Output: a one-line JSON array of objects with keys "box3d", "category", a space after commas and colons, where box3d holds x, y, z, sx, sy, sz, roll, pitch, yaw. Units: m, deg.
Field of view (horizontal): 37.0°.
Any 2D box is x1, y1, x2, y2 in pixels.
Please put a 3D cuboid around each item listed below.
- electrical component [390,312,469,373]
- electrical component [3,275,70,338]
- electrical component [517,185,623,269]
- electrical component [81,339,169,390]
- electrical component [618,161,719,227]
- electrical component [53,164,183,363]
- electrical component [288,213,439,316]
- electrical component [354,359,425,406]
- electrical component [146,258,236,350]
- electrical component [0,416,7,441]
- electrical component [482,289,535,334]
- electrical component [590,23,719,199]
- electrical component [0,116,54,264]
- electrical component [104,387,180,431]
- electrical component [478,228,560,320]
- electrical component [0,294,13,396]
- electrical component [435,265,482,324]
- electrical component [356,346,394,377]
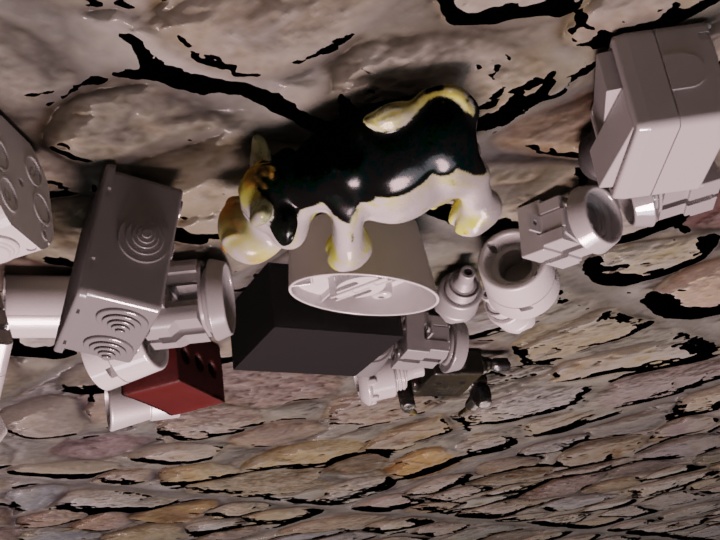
[{"box3d": [0.059, 0.061, 0.904, 0.055, 0.048, 0.066, 7, 153, -15], "category": "electrical component"}, {"box3d": [-0.204, 0.025, 0.744, 0.081, 0.043, 0.043, 1, 154, -21], "category": "electrical component"}, {"box3d": [0.144, -0.029, 0.733, 0.066, 0.048, 0.055, 13, 156, -39], "category": "electrical component"}, {"box3d": [-0.177, 0.058, 0.813, 0.047, 0.055, 0.055, -18, 154, 12], "category": "electrical component"}, {"box3d": [0.196, -0.056, 0.691, 0.055, 0.048, 0.066, -17, 156, 2], "category": "electrical component"}, {"box3d": [-0.144, -0.001, 0.642, 0.048, 0.099, 0.099, 15, 149, -18], "category": "electrical component"}, {"box3d": [0.000, 0.000, 0.727, 0.099, 0.064, 0.099, -7, 156, -3], "category": "electrical component"}, {"box3d": [0.026, 0.093, 0.967, 0.062, 0.048, 0.048, -11, 156, -9], "category": "electrical component"}, {"box3d": [-0.119, 0.023, 0.749, 0.057, 0.058, 0.078, -6, 156, 2], "category": "electrical component"}, {"box3d": [-0.293, 0.040, 0.609, 0.105, 0.060, 0.186, -15, 112, 15], "category": "electrical component"}, {"box3d": [0.116, 0.028, 0.862, 0.035, 0.035, 0.061, -22, 149, 27], "category": "electrical component"}, {"box3d": [0.161, -0.083, 0.599, 0.061, 0.061, 0.096, -8, 156, -1], "category": "electrical component"}, {"box3d": [-0.200, -0.038, 0.563, 0.051, 0.080, 0.080, -17, 155, 6], "category": "electrical component"}, {"box3d": [-0.191, 0.117, 0.955, 0.065, 0.044, 0.044, -5, 156, -19], "category": "electrical component"}, {"box3d": [0.115, 0.002, 0.781, 0.055, 0.055, 0.047, -14, 151, 12], "category": "electrical component"}, {"box3d": [-0.262, 0.047, 0.699, 0.050, 0.089, 0.055, 7, 115, -30], "category": "electrical component"}, {"box3d": [0.077, 0.016, 0.822, 0.035, 0.035, 0.061, -4, 152, -9], "category": "electrical component"}, {"box3d": [0.009, 0.060, 0.890, 0.040, 0.040, 0.078, -2, 155, -14], "category": "electrical component"}]
